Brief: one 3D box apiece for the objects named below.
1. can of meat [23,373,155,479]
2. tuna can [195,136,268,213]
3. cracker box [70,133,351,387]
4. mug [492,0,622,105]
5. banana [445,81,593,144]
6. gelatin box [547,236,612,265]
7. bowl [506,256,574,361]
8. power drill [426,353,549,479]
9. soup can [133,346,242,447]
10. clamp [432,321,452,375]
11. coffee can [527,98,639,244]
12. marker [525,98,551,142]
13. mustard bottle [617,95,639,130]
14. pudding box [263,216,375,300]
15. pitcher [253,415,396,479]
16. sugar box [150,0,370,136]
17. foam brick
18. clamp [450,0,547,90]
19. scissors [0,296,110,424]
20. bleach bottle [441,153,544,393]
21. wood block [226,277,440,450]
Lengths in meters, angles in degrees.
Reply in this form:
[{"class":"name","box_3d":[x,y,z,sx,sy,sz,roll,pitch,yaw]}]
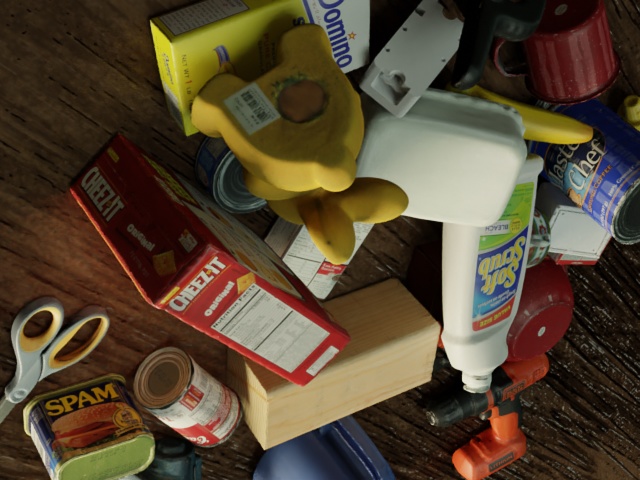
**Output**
[{"class":"can of meat","box_3d":[-0.215,0.182,1.001,0.101,0.084,0.057,-14,134,-28]},{"class":"tuna can","box_3d":[-0.064,-0.066,0.932,0.086,0.034,0.086,-21,137,-22]},{"class":"cracker box","box_3d":[-0.089,0.023,0.892,0.072,0.164,0.213,-47,140,4]},{"class":"mug","box_3d":[0.221,-0.187,1.015,0.117,0.093,0.081,-9,138,18]},{"class":"banana","box_3d":[0.184,-0.124,1.047,0.197,0.070,0.037,13,92,-39]},{"class":"gelatin box","box_3d":[0.320,-0.013,1.288,0.073,0.030,0.089,1,125,-37]},{"class":"bowl","box_3d":[0.259,0.097,1.320,0.161,0.055,0.162,-21,136,-22]},{"class":"power drill","box_3d":[0.218,0.239,1.416,0.184,0.057,0.188,-23,137,-20]},{"class":"soup can","box_3d":[-0.130,0.156,1.057,0.068,0.069,0.102,-40,140,-1]},{"class":"clamp","box_3d":[0.159,0.123,1.223,0.120,0.039,0.171,-21,161,0]},{"class":"coffee can","box_3d":[0.301,-0.077,1.126,0.102,0.140,0.103,-21,137,-22]},{"class":"marker","box_3d":[0.235,-0.150,1.102,0.020,0.020,0.121,13,117,-44]},{"class":"mustard bottle","box_3d":[0.377,-0.106,1.224,0.096,0.058,0.191,-43,140,0]},{"class":"pudding box","box_3d":[-0.007,0.001,1.036,0.089,0.039,0.114,13,115,-44]},{"class":"pitcher","box_3d":[0.044,0.313,1.200,0.145,0.243,0.149,-43,147,-2]},{"class":"sugar box","box_3d":[-0.043,-0.158,0.855,0.176,0.048,0.093,-23,138,-18]},{"class":"foam brick","box_3d":[0.130,0.047,1.173,0.051,0.053,0.078,-11,133,-31]},{"class":"clamp","box_3d":[0.125,-0.214,0.900,0.209,0.164,0.036,-28,171,-48]},{"class":"scissors","box_3d":[-0.276,0.121,0.951,0.202,0.016,0.096,-40,139,-1]},{"class":"bleach bottle","box_3d":[0.175,0.036,1.115,0.102,0.068,0.251,-8,107,-30]},{"class":"wood block","box_3d":[0.013,0.126,1.125,0.205,0.091,0.090,-18,135,-24]}]
